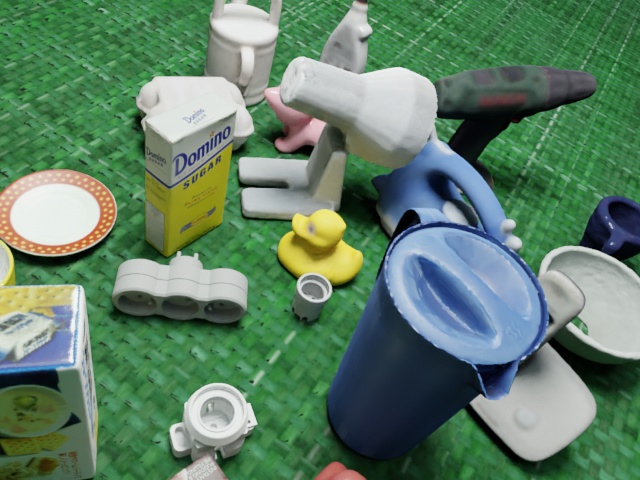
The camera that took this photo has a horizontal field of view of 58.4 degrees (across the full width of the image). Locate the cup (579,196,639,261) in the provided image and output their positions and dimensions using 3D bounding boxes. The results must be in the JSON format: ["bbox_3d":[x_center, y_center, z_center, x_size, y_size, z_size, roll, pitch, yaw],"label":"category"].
[{"bbox_3d":[0.410,0.005,0.814,0.091,0.095,0.118,38,50,15],"label":"cup"}]

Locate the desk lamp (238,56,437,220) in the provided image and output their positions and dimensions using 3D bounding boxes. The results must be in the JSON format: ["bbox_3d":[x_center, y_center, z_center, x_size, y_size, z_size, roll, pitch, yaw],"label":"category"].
[{"bbox_3d":[0.015,-0.123,0.710,0.204,0.213,0.118,1,51,-18],"label":"desk lamp"}]

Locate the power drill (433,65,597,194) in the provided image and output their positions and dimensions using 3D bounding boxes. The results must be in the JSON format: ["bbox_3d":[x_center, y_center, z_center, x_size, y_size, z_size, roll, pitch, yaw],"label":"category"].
[{"bbox_3d":[0.250,-0.162,0.825,0.230,0.208,0.075,0,51,-18],"label":"power drill"}]

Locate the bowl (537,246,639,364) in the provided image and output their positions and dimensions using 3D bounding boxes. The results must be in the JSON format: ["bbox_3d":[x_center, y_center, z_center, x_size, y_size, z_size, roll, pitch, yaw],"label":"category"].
[{"bbox_3d":[0.341,0.093,0.731,0.167,0.074,0.167,9,49,-11],"label":"bowl"}]

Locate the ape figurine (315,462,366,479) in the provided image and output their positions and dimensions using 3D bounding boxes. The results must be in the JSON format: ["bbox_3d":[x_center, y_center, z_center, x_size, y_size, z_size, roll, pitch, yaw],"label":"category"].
[{"bbox_3d":[0.017,0.229,0.495,0.076,0.092,0.078,11,49,-9],"label":"ape figurine"}]

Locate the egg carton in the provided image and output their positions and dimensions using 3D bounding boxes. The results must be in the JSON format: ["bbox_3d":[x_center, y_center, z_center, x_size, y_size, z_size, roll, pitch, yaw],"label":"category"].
[{"bbox_3d":[-0.171,-0.172,0.785,0.151,0.069,0.107,-8,54,-24],"label":"egg carton"}]

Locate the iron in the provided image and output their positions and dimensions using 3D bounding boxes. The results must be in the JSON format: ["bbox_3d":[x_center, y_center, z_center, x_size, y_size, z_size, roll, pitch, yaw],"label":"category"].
[{"bbox_3d":[0.183,-0.025,0.732,0.119,0.141,0.257,-20,60,-31],"label":"iron"}]

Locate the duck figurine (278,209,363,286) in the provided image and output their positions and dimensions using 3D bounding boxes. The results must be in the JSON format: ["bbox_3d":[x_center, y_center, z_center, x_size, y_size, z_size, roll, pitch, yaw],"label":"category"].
[{"bbox_3d":[0.006,0.002,0.687,0.104,0.086,0.077,20,48,-1],"label":"duck figurine"}]

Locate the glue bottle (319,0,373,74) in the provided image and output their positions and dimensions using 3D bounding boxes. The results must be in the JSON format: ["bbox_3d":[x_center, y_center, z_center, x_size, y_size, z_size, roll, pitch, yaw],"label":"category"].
[{"bbox_3d":[0.050,-0.327,0.920,0.078,0.173,0.037,37,50,14],"label":"glue bottle"}]

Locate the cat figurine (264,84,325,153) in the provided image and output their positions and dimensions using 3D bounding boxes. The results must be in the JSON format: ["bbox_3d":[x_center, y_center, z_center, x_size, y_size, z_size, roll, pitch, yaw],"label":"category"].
[{"bbox_3d":[-0.017,-0.176,0.808,0.128,0.117,0.067,21,48,0],"label":"cat figurine"}]

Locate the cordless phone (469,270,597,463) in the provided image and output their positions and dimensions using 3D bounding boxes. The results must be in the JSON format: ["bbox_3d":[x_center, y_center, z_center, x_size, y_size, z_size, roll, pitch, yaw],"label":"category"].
[{"bbox_3d":[0.229,0.128,0.589,0.094,0.185,0.147,-27,63,-34],"label":"cordless phone"}]

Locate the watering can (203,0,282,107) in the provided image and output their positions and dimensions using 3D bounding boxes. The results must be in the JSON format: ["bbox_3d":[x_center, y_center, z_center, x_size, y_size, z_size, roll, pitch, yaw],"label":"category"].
[{"bbox_3d":[-0.115,-0.306,0.833,0.101,0.194,0.172,-19,59,-30],"label":"watering can"}]
